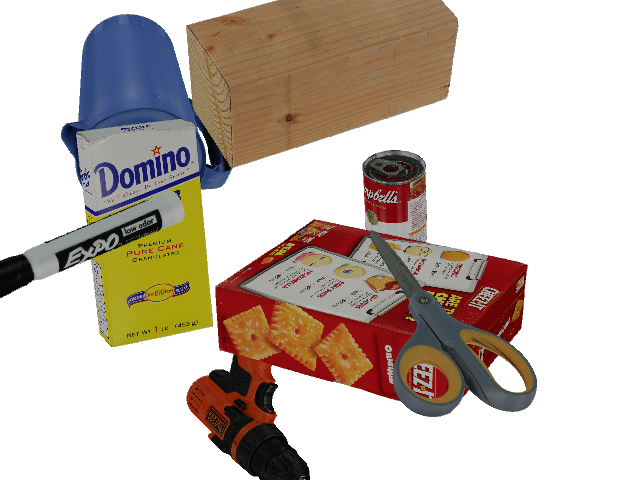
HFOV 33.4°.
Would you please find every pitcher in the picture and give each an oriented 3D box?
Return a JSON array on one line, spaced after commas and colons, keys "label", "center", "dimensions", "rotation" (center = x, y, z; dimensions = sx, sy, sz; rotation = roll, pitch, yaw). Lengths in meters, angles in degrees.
[{"label": "pitcher", "center": [-0.195, -0.146, 1.179], "dimensions": [0.145, 0.149, 0.243], "rotation": [-21, 40, 4]}]

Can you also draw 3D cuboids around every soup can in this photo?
[{"label": "soup can", "center": [0.081, -0.038, 1.163], "dimensions": [0.068, 0.102, 0.068], "rotation": [-3, 35, 2]}]

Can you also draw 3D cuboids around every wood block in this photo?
[{"label": "wood block", "center": [0.002, -0.148, 0.898], "dimensions": [0.205, 0.090, 0.091], "rotation": [-20, -38, -18]}]

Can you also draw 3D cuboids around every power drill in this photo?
[{"label": "power drill", "center": [-0.047, 0.133, 1.043], "dimensions": [0.057, 0.188, 0.185], "rotation": [14, 14, -46]}]

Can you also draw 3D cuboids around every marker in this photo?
[{"label": "marker", "center": [-0.128, 0.002, 0.571], "dimensions": [0.120, 0.020, 0.020], "rotation": [-25, 14, -32]}]

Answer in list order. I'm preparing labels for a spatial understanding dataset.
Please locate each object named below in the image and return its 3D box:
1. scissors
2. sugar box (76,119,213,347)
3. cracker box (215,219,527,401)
[{"label": "scissors", "center": [0.058, 0.054, 0.708], "dimensions": [0.096, 0.016, 0.202], "rotation": [-19, 39, -29]}, {"label": "sugar box", "center": [-0.144, -0.007, 0.887], "dimensions": [0.093, 0.176, 0.048], "rotation": [-11, 19, -24]}, {"label": "cracker box", "center": [0.044, 0.058, 0.900], "dimensions": [0.214, 0.072, 0.163], "rotation": [13, 27, 28]}]
